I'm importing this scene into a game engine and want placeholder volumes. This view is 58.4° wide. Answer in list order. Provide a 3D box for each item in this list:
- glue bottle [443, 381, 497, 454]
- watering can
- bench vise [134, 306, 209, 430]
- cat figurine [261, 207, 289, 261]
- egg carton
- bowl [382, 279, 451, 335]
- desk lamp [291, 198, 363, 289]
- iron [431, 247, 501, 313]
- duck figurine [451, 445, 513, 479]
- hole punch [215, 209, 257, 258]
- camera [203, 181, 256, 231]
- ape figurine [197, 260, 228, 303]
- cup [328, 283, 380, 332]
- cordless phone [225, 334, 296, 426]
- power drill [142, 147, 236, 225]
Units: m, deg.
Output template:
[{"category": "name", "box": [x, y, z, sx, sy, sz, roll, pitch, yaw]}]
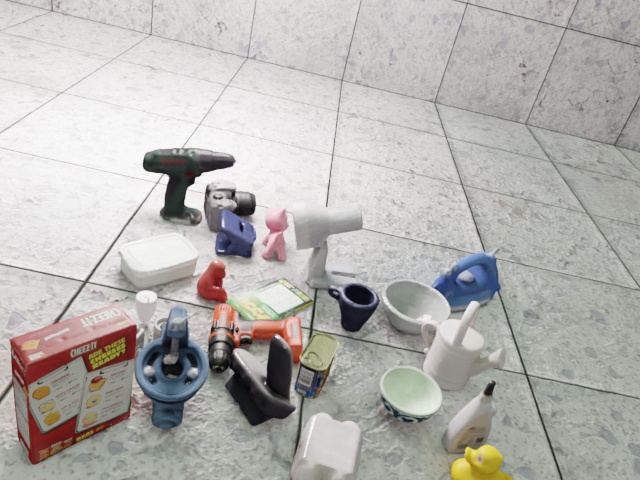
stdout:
[{"category": "glue bottle", "box": [0.283, 0.318, 1.036, 0.078, 0.173, 0.037, 4, 33, -17]}, {"category": "watering can", "box": [0.298, 0.213, 1.189, 0.172, 0.194, 0.101, 17, 31, 4]}, {"category": "bench vise", "box": [-0.261, 0.181, 0.982, 0.122, 0.220, 0.206, -5, 36, -29]}, {"category": "cat figurine", "box": [-0.111, -0.028, 1.479, 0.067, 0.118, 0.127, 7, 32, -12]}, {"category": "egg carton", "box": [0.013, 0.360, 0.955, 0.107, 0.069, 0.150, 16, 31, 3]}, {"category": "bowl", "box": [0.216, 0.169, 1.341, 0.167, 0.075, 0.167, 11, 31, -6]}, {"category": "desk lamp", "box": [0.013, 0.005, 1.385, 0.203, 0.213, 0.117, 7, 32, -12]}, {"category": "iron", "box": [0.361, 0.095, 1.456, 0.259, 0.141, 0.118, -12, 40, -37]}, {"category": "duck figurine", "box": [0.290, 0.397, 0.995, 0.104, 0.086, 0.078, 21, 32, 10]}, {"category": "hole punch", "box": [-0.210, -0.019, 1.449, 0.101, 0.091, 0.108, 7, 32, -12]}, {"category": "camera", "box": [-0.241, -0.101, 1.558, 0.137, 0.101, 0.143, 1, 34, -21]}, {"category": "ape figurine", "box": [-0.232, 0.086, 1.270, 0.076, 0.092, 0.078, 14, 31, -1]}, {"category": "cup", "box": [0.066, 0.154, 1.284, 0.117, 0.095, 0.092, 20, 31, 9]}, {"category": "cordless phone", "box": [-0.096, 0.221, 1.020, 0.094, 0.185, 0.147, -16, 42, -40]}, {"category": "power drill", "box": [-0.343, -0.148, 1.486, 0.230, 0.208, 0.075, 10, 31, -8]}]
